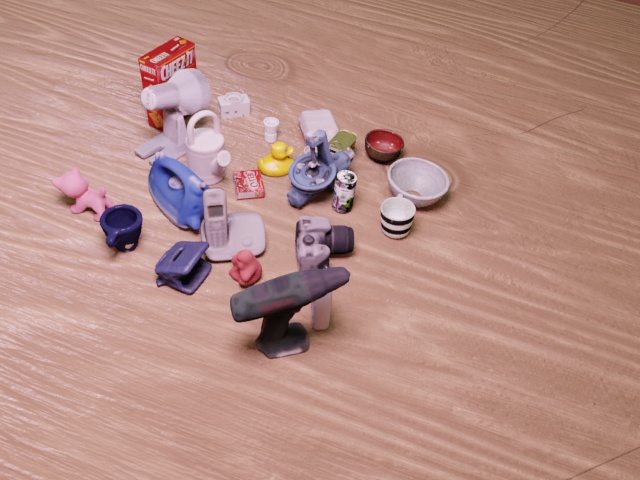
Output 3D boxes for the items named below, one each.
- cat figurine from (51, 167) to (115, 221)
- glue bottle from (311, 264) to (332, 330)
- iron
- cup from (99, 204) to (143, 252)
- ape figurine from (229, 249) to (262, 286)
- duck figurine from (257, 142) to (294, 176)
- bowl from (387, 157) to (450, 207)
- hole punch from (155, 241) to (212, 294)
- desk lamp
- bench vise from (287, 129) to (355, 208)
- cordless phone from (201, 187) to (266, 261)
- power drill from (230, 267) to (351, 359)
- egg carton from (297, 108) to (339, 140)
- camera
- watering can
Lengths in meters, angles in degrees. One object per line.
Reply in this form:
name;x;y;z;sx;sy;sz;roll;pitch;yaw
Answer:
cat figurine;-0.560;-0.117;1.356;0.127;0.118;0.067;16;47;7
glue bottle;0.005;0.109;1.184;0.037;0.173;0.078;-1;47;-9
iron;-0.347;-0.142;1.393;0.257;0.141;0.119;37;53;25
cup;-0.445;-0.009;1.287;0.091;0.095;0.118;9;46;1
ape figurine;-0.165;0.055;1.268;0.076;0.092;0.077;1;47;-7
duck figurine;-0.116;-0.224;1.542;0.105;0.086;0.077;-12;50;-18
bowl;0.255;-0.141;1.523;0.167;0.075;0.167;4;47;-4
hole punch;-0.302;0.049;1.254;0.101;0.091;0.109;20;47;11
desk lamp;-0.390;-0.331;1.516;0.117;0.213;0.204;32;51;21
bench vise;0.000;-0.206;1.449;0.121;0.220;0.208;25;49;16
cordless phone;-0.196;-0.043;1.291;0.148;0.185;0.094;-9;49;-16
power drill;-0.060;0.140;1.122;0.230;0.208;0.075;-10;49;-16
egg carton;-0.003;-0.321;1.660;0.107;0.069;0.150;-7;48;-15
camera;0.012;0.005;1.334;0.137;0.101;0.143;0;47;-8
watering can;-0.286;-0.239;1.457;0.172;0.194;0.101;25;49;15
